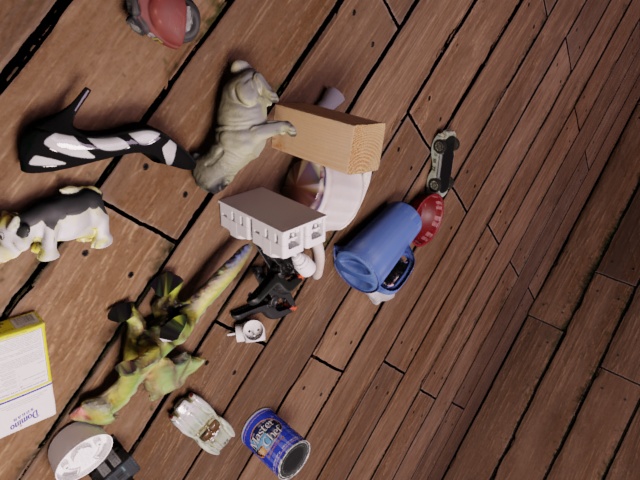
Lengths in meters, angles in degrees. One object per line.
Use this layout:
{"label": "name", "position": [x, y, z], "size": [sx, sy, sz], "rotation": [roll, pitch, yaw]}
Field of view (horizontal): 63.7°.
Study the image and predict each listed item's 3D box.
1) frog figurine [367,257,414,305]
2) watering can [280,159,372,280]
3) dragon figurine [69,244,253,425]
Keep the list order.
{"label": "frog figurine", "position": [0.168, 0.103, 1.415], "size": [0.140, 0.123, 0.156], "rotation": [-54, 177, -26]}
{"label": "watering can", "position": [0.003, -0.057, 1.129], "size": [0.224, 0.105, 0.343], "rotation": [5, 114, -49]}
{"label": "dragon figurine", "position": [-0.272, 0.190, 0.962], "size": [0.416, 0.123, 0.237], "rotation": [-35, 150, -30]}
